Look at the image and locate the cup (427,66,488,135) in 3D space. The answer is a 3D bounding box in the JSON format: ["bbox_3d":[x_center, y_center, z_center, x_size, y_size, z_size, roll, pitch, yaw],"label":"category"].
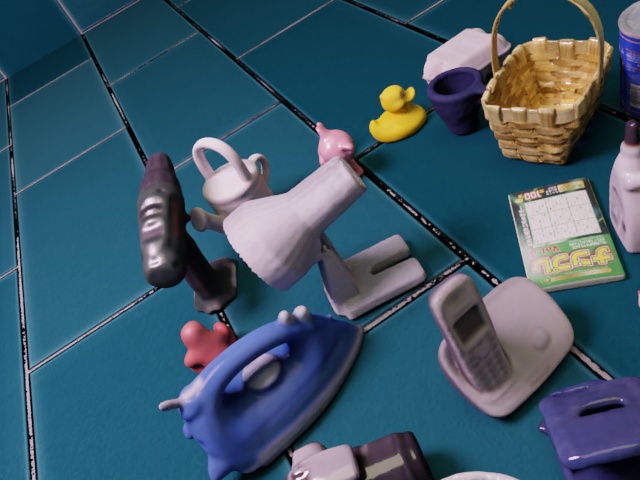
[{"bbox_3d":[0.240,-0.220,0.939,0.117,0.095,0.092,23,62,42],"label":"cup"}]

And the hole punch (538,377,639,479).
[{"bbox_3d":[0.263,0.174,0.532,0.108,0.091,0.101,-18,42,11],"label":"hole punch"}]

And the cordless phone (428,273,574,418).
[{"bbox_3d":[0.184,0.083,0.595,0.148,0.185,0.093,-42,43,-15],"label":"cordless phone"}]

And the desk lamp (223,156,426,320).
[{"bbox_3d":[0.007,0.003,0.751,0.203,0.214,0.117,-28,41,0],"label":"desk lamp"}]

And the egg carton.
[{"bbox_3d":[0.268,-0.327,1.052,0.150,0.070,0.107,-37,42,-9],"label":"egg carton"}]

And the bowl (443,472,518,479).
[{"bbox_3d":[0.145,0.293,0.488,0.167,0.075,0.167,-15,43,15],"label":"bowl"}]

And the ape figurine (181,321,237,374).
[{"bbox_3d":[-0.158,0.144,0.790,0.078,0.092,0.076,-36,42,-8],"label":"ape figurine"}]

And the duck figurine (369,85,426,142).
[{"bbox_3d":[0.131,-0.230,1.015,0.104,0.086,0.077,-28,41,1],"label":"duck figurine"}]

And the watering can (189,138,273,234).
[{"bbox_3d":[-0.142,-0.080,0.930,0.100,0.195,0.173,-9,45,21],"label":"watering can"}]

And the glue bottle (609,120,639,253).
[{"bbox_3d":[0.360,-0.066,0.659,0.037,0.174,0.078,-14,43,16],"label":"glue bottle"}]

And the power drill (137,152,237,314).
[{"bbox_3d":[-0.206,0.003,0.870,0.075,0.209,0.229,-21,42,8],"label":"power drill"}]

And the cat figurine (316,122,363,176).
[{"bbox_3d":[0.023,-0.157,0.975,0.067,0.118,0.127,-27,41,1],"label":"cat figurine"}]

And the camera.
[{"bbox_3d":[0.044,0.253,0.564,0.137,0.101,0.143,-25,41,4],"label":"camera"}]

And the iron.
[{"bbox_3d":[-0.064,0.155,0.690,0.258,0.142,0.118,-41,43,-14],"label":"iron"}]
